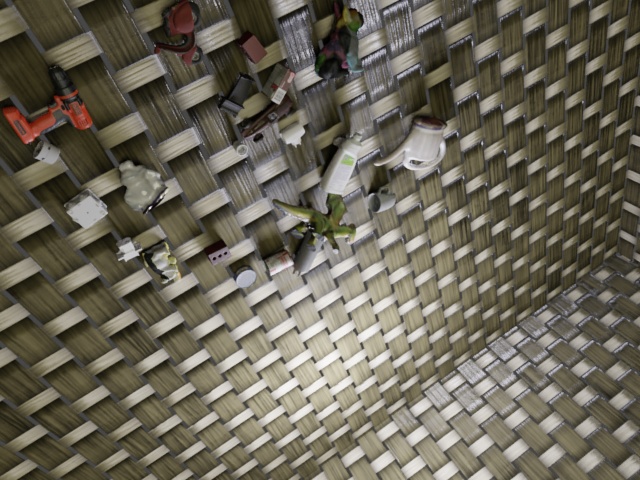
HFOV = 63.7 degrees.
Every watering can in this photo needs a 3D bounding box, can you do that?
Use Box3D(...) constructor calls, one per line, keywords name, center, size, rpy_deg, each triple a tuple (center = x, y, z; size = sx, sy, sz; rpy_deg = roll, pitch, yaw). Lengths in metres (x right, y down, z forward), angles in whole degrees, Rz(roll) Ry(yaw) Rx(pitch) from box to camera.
Box3D(name="watering can", center=(0.378, -0.381, 2.039), size=(0.349, 0.106, 0.220), rpy_deg=(-5, 121, -32))

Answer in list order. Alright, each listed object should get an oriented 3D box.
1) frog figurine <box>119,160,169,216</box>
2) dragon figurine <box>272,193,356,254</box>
Box3D(name="frog figurine", center=(-0.560, -0.170, 1.596), size=(0.159, 0.124, 0.136), rpy_deg=(44, 102, -7))
Box3D(name="dragon figurine", center=(0.006, -0.099, 1.966), size=(0.404, 0.121, 0.248), rpy_deg=(46, 54, -29))
